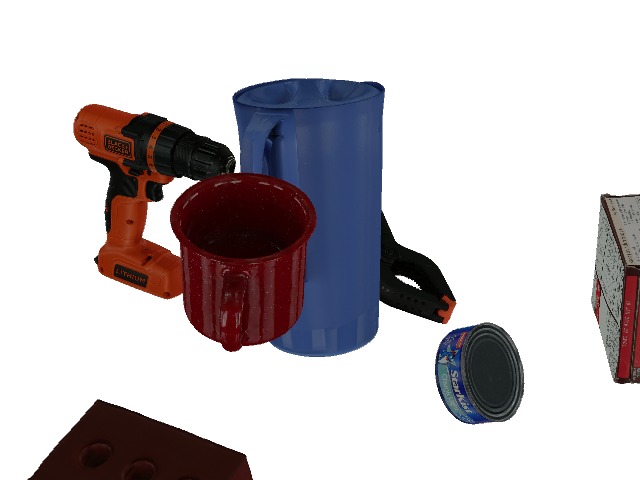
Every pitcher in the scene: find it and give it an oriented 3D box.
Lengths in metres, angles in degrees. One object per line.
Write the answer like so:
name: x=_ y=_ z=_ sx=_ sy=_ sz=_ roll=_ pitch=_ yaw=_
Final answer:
pitcher: x=-0.010 y=-0.019 z=0.959 sx=0.149 sy=0.243 sz=0.145 roll=-9 pitch=20 yaw=-17

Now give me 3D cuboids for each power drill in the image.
power drill: x=-0.167 y=-0.037 z=1.086 sx=0.185 sy=0.188 sz=0.057 roll=19 pitch=32 yaw=25

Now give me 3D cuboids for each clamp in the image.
clamp: x=0.064 y=0.027 z=1.233 sx=0.164 sy=0.036 sz=0.210 roll=-19 pitch=50 yaw=-38

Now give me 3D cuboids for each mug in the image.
mug: x=-0.051 y=0.022 z=0.693 sx=0.093 sy=0.081 sz=0.117 roll=3 pitch=40 yaw=-1

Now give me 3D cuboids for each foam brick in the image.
foam brick: x=-0.072 y=0.112 z=0.444 sx=0.078 sy=0.051 sz=0.053 roll=15 pitch=43 yaw=23

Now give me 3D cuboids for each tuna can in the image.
tuna can: x=0.138 y=0.116 z=0.926 sx=0.085 sy=0.086 sz=0.034 roll=0 pitch=-12 yaw=-45

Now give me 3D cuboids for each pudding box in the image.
pudding box: x=0.211 y=0.030 z=0.722 sx=0.039 sy=0.090 sz=0.113 roll=0 pitch=27 yaw=4
